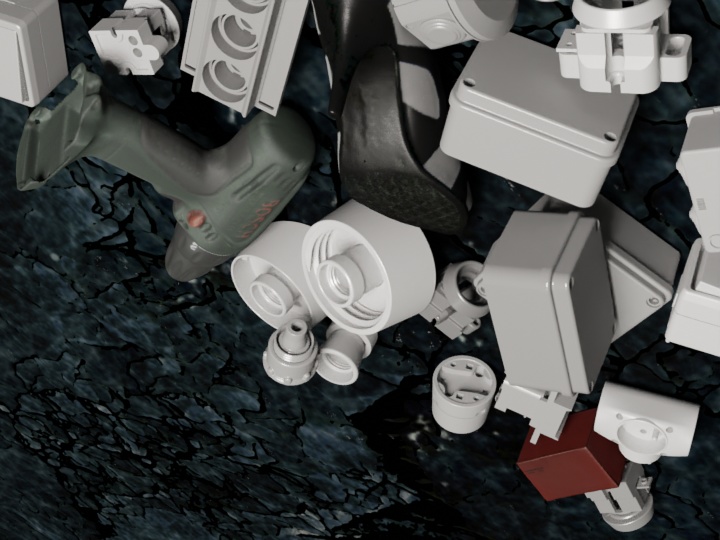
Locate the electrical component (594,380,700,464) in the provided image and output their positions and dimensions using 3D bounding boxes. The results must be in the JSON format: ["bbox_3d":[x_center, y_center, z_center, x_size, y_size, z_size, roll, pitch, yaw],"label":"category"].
[{"bbox_3d":[0.237,0.135,0.896,0.077,0.044,0.079,14,136,18],"label":"electrical component"}]

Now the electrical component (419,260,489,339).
[{"bbox_3d":[0.080,0.021,0.873,0.066,0.048,0.055,38,145,-9],"label":"electrical component"}]

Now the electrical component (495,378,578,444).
[{"bbox_3d":[0.151,0.105,0.918,0.064,0.042,0.081,23,138,13],"label":"electrical component"}]

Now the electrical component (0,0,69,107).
[{"bbox_3d":[-0.281,-0.177,0.869,0.062,0.061,0.096,19,138,12],"label":"electrical component"}]

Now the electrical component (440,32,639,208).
[{"bbox_3d":[0.118,-0.101,0.706,0.113,0.078,0.057,23,141,8],"label":"electrical component"}]

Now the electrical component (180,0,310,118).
[{"bbox_3d":[-0.075,-0.177,0.751,0.079,0.063,0.121,27,139,3],"label":"electrical component"}]

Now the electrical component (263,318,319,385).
[{"bbox_3d":[-0.057,0.065,0.911,0.048,0.048,0.062,24,144,7],"label":"electrical component"}]

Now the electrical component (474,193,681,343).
[{"bbox_3d":[0.160,0.001,0.799,0.109,0.056,0.108,35,138,-6],"label":"electrical component"}]

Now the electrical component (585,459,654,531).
[{"bbox_3d":[0.233,0.199,0.962,0.066,0.048,0.055,-14,115,38],"label":"electrical component"}]

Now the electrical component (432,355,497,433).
[{"bbox_3d":[0.090,0.111,0.950,0.055,0.055,0.047,18,141,13],"label":"electrical component"}]

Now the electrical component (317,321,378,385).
[{"bbox_3d":[-0.013,0.068,0.963,0.045,0.055,0.045,16,137,16],"label":"electrical component"}]

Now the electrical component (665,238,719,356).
[{"bbox_3d":[0.272,0.024,0.753,0.096,0.061,0.061,17,137,14],"label":"electrical component"}]

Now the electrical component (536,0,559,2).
[{"bbox_3d":[0.129,-0.196,0.606,0.079,0.077,0.043,-17,121,39],"label":"electrical component"}]

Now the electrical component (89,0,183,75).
[{"bbox_3d":[-0.165,-0.177,0.808,0.066,0.055,0.048,5,133,25],"label":"electrical component"}]

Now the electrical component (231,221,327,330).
[{"bbox_3d":[-0.061,0.007,0.942,0.099,0.064,0.099,28,145,22],"label":"electrical component"}]

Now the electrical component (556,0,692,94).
[{"bbox_3d":[0.160,-0.146,0.653,0.078,0.058,0.057,7,137,25],"label":"electrical component"}]

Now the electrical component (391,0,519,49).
[{"bbox_3d":[0.059,-0.178,0.663,0.051,0.080,0.080,-6,128,40],"label":"electrical component"}]

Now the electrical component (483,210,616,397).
[{"bbox_3d":[0.132,0.022,0.732,0.057,0.078,0.113,6,133,29],"label":"electrical component"}]

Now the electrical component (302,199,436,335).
[{"bbox_3d":[0.000,0.000,0.857,0.108,0.060,0.108,26,130,36],"label":"electrical component"}]

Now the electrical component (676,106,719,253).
[{"bbox_3d":[0.259,-0.059,0.689,0.100,0.048,0.099,-4,129,32],"label":"electrical component"}]
